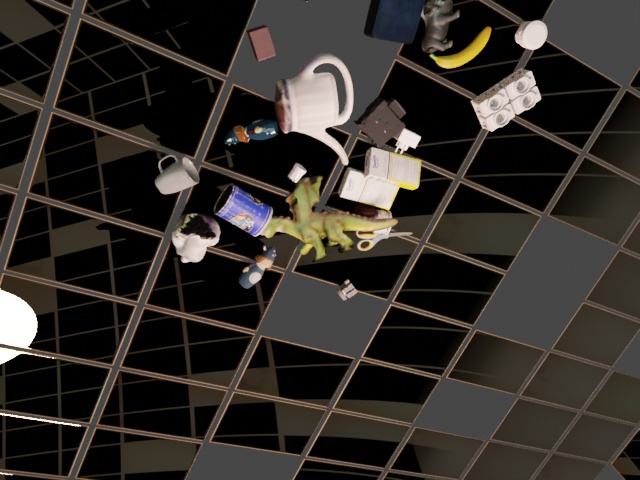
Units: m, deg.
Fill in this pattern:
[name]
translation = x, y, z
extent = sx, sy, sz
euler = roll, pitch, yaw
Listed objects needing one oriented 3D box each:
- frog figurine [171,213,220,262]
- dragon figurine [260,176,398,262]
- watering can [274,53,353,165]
[frog figurine]
translation = -0.368, -0.004, 1.528
extent = 0.138, 0.125, 0.156
euler = -10, 153, -19
[dragon figurine]
translation = 0.005, -0.079, 1.561
extent = 0.409, 0.123, 0.240
euler = -22, 103, 5
[watering can]
translation = -0.013, -0.349, 1.454
extent = 0.225, 0.106, 0.339
euler = -11, 126, -9
